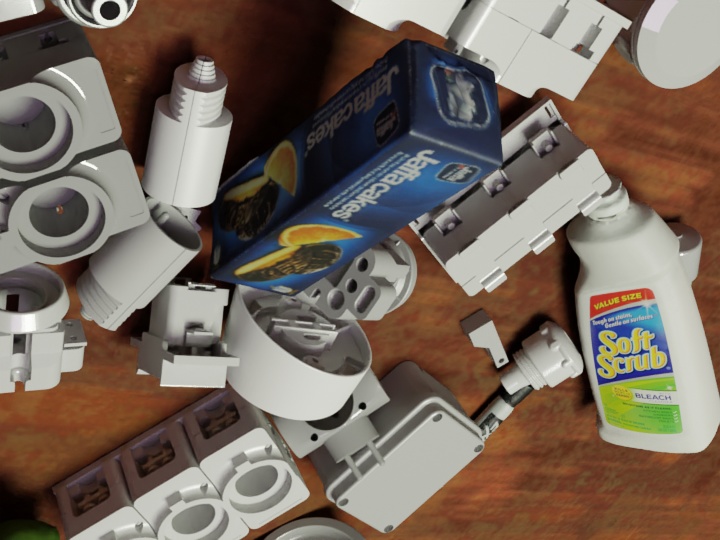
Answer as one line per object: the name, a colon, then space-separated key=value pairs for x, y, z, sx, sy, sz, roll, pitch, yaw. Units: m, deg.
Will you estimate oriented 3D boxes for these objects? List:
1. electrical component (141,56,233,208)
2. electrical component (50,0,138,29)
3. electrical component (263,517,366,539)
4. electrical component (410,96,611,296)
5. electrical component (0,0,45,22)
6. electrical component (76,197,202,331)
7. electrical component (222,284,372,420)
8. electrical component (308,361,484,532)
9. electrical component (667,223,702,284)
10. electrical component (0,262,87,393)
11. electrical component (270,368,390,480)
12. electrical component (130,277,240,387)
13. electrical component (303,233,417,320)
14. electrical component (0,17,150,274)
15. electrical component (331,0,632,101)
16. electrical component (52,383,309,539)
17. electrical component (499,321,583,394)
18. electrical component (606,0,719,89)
electrical component: x=-0.094 y=-0.081 z=0.602 sx=0.043 sy=0.043 sz=0.081 roll=0 pitch=123 yaw=-27
electrical component: x=-0.129 y=-0.139 z=0.528 sx=0.048 sy=0.062 sz=0.048 roll=-14 pitch=129 yaw=-18
electrical component: x=-0.034 y=0.257 z=0.844 sx=0.108 sy=0.108 sz=0.060 roll=-25 pitch=137 yaw=-9
electrical component: x=0.099 y=-0.044 z=0.714 sx=0.121 sy=0.063 sz=0.078 roll=-39 pitch=132 yaw=4
electrical component: x=-0.201 y=-0.144 z=0.497 sx=0.089 sy=0.050 sz=0.055 roll=-18 pitch=130 yaw=-14
electrical component: x=-0.136 y=0.000 z=0.632 sx=0.081 sy=0.043 sz=0.043 roll=-43 pitch=132 yaw=16
electrical component: x=-0.041 y=0.046 z=0.688 sx=0.099 sy=0.099 sz=0.064 roll=5 pitch=127 yaw=-30
electrical component: x=0.028 y=0.136 z=0.815 sx=0.113 sy=0.057 sz=0.078 roll=-43 pitch=131 yaw=8
electrical component: x=0.241 y=0.000 z=0.834 sx=0.040 sy=0.040 sz=0.078 roll=-18 pitch=130 yaw=-14
electrical component: x=-0.199 y=0.031 z=0.623 sx=0.078 sy=0.058 sz=0.057 roll=-3 pitch=128 yaw=-25
electrical component: x=-0.012 y=0.110 z=0.766 sx=0.077 sy=0.079 sz=0.044 roll=-33 pitch=169 yaw=-1
electrical component: x=-0.108 y=0.037 z=0.664 sx=0.042 sy=0.081 sz=0.063 roll=4 pitch=93 yaw=-31
electrical component: x=0.000 y=0.000 z=0.693 sx=0.057 sy=0.078 sz=0.058 roll=5 pitch=124 yaw=-54
electrical component: x=-0.215 y=-0.046 z=0.556 sx=0.186 sy=0.060 sz=0.105 roll=-21 pitch=131 yaw=-12
electrical component: x=0.038 y=-0.159 z=0.569 sx=0.186 sy=0.105 sz=0.060 roll=17 pitch=115 yaw=-35
electrical component: x=-0.122 y=0.158 z=0.753 sx=0.150 sy=0.061 sz=0.089 roll=-31 pitch=132 yaw=-3
electrical component: x=0.138 y=0.073 z=0.834 sx=0.062 sy=0.048 sz=0.048 roll=-34 pitch=132 yaw=9
electrical component: x=0.200 y=-0.161 z=0.686 sx=0.080 sy=0.051 sz=0.080 roll=-14 pitch=129 yaw=-18
